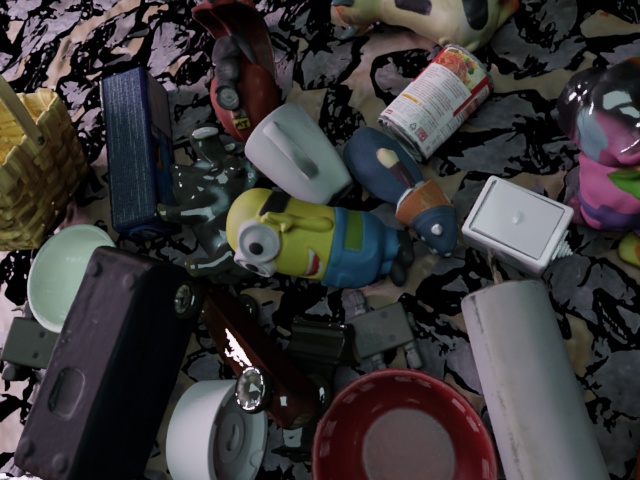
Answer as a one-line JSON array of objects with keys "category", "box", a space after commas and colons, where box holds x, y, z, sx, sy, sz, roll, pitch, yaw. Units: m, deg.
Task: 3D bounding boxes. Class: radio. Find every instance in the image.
[{"category": "radio", "box": [-0.204, 0.126, 0.545, 0.073, 0.131, 0.229, 14, 81, 17]}]

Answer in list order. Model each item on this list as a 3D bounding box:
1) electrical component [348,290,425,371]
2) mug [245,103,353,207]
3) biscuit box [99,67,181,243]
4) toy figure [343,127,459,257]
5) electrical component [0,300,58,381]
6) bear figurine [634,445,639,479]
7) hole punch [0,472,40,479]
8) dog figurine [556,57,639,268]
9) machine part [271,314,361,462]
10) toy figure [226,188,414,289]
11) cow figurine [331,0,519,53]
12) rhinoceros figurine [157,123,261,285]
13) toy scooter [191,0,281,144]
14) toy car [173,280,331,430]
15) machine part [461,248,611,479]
[{"category": "electrical component", "box": [0.064, 0.089, 0.534, 0.063, 0.021, 0.094, -23, 70, 10]}, {"category": "mug", "box": [-0.016, -0.083, 0.561, 0.081, 0.109, 0.107, -44, 83, -2]}, {"category": "biscuit box", "box": [-0.215, -0.101, 0.644, 0.063, 0.059, 0.202, -14, 72, 11]}, {"category": "toy figure", "box": [0.087, -0.049, 0.539, 0.058, 0.064, 0.154, -47, 72, 16]}, {"category": "electrical component", "box": [-0.339, 0.117, 0.637, 0.078, 0.045, 0.102, 8, 80, -11]}, {"category": "bear figurine", "box": [0.261, 0.227, 0.389, 0.196, 0.131, 0.120, -47, 55, -5]}, {"category": "hole punch", "box": [-0.303, 0.314, 0.562, 0.142, 0.092, 0.116, -7, 44, 17]}, {"category": "dog figurine", "box": [0.269, -0.051, 0.406, 0.192, 0.219, 0.108, 39, 93, 22]}, {"category": "machine part", "box": [-0.007, 0.147, 0.527, 0.084, 0.039, 0.139, 5, 79, 29]}, {"category": "toy figure", "box": [-0.002, 0.001, 0.527, 0.180, 0.089, 0.082, 7, 113, -10]}, {"category": "cow figurine", "box": [0.100, -0.261, 0.582, 0.195, 0.085, 0.127, 34, 82, 20]}, {"category": "rhinoceros figurine", "box": [-0.114, -0.042, 0.593, 0.112, 0.073, 0.190, -26, 71, 10]}, {"category": "toy scooter", "box": [-0.093, -0.204, 0.595, 0.075, 0.135, 0.184, -8, 76, 13]}, {"category": "toy car", "box": [-0.072, 0.102, 0.510, 0.202, 0.089, 0.053, 37, 104, 42]}, {"category": "machine part", "box": [0.176, 0.123, 0.452, 0.079, 0.079, 0.243, -16, 65, 12]}]
